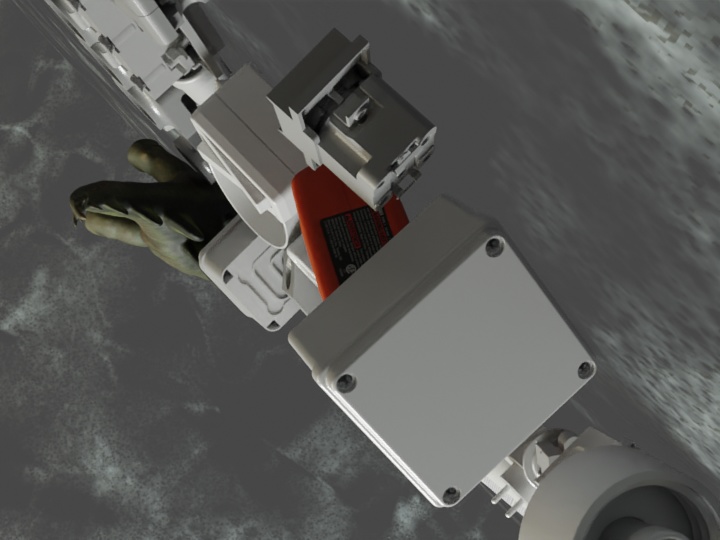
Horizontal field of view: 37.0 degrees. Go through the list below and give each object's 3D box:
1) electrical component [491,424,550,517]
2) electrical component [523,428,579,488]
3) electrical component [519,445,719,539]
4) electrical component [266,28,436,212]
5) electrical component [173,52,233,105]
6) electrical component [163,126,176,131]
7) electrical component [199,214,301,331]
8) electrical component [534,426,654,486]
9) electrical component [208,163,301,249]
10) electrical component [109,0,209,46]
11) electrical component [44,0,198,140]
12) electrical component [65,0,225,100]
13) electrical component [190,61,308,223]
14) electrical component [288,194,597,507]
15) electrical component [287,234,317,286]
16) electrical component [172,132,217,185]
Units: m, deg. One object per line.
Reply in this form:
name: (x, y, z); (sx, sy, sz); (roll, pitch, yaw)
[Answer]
electrical component: (0.139, 0.168, 0.869); (0.138, 0.074, 0.052); (40, 171, 49)
electrical component: (0.143, 0.139, 0.756); (0.055, 0.048, 0.066); (-132, 34, -76)
electrical component: (0.145, 0.151, 0.566); (0.108, 0.108, 0.060); (48, 168, -12)
electrical component: (-0.001, -0.062, 0.464); (0.064, 0.042, 0.081); (42, 174, 9)
electrical component: (-0.112, -0.138, 0.748); (0.040, 0.040, 0.046); (44, 179, 23)
electrical component: (-0.155, -0.149, 0.897); (0.066, 0.055, 0.048); (46, 174, 7)
electrical component: (-0.066, -0.017, 0.879); (0.078, 0.113, 0.057); (50, 170, -33)
electrical component: (0.158, 0.140, 0.632); (0.089, 0.056, 0.050); (48, 174, -14)
electrical component: (-0.070, -0.070, 0.785); (0.099, 0.064, 0.099); (46, 174, 6)
electrical component: (-0.117, -0.165, 0.537); (0.089, 0.050, 0.055); (43, 174, 29)
electrical component: (-0.167, -0.173, 0.790); (0.089, 0.062, 0.150); (42, 173, 35)
electrical component: (-0.142, -0.164, 0.658); (0.079, 0.063, 0.121); (43, 173, 31)
electrical component: (-0.067, -0.083, 0.693); (0.096, 0.061, 0.061); (46, 174, 7)
electrical component: (0.041, 0.039, 0.518); (0.108, 0.109, 0.056); (50, 176, -30)
electrical component: (0.000, 0.000, 0.785); (0.095, 0.059, 0.053); (46, 174, 1)
electrical component: (-0.130, -0.113, 0.960); (0.050, 0.056, 0.089); (47, 174, -10)
